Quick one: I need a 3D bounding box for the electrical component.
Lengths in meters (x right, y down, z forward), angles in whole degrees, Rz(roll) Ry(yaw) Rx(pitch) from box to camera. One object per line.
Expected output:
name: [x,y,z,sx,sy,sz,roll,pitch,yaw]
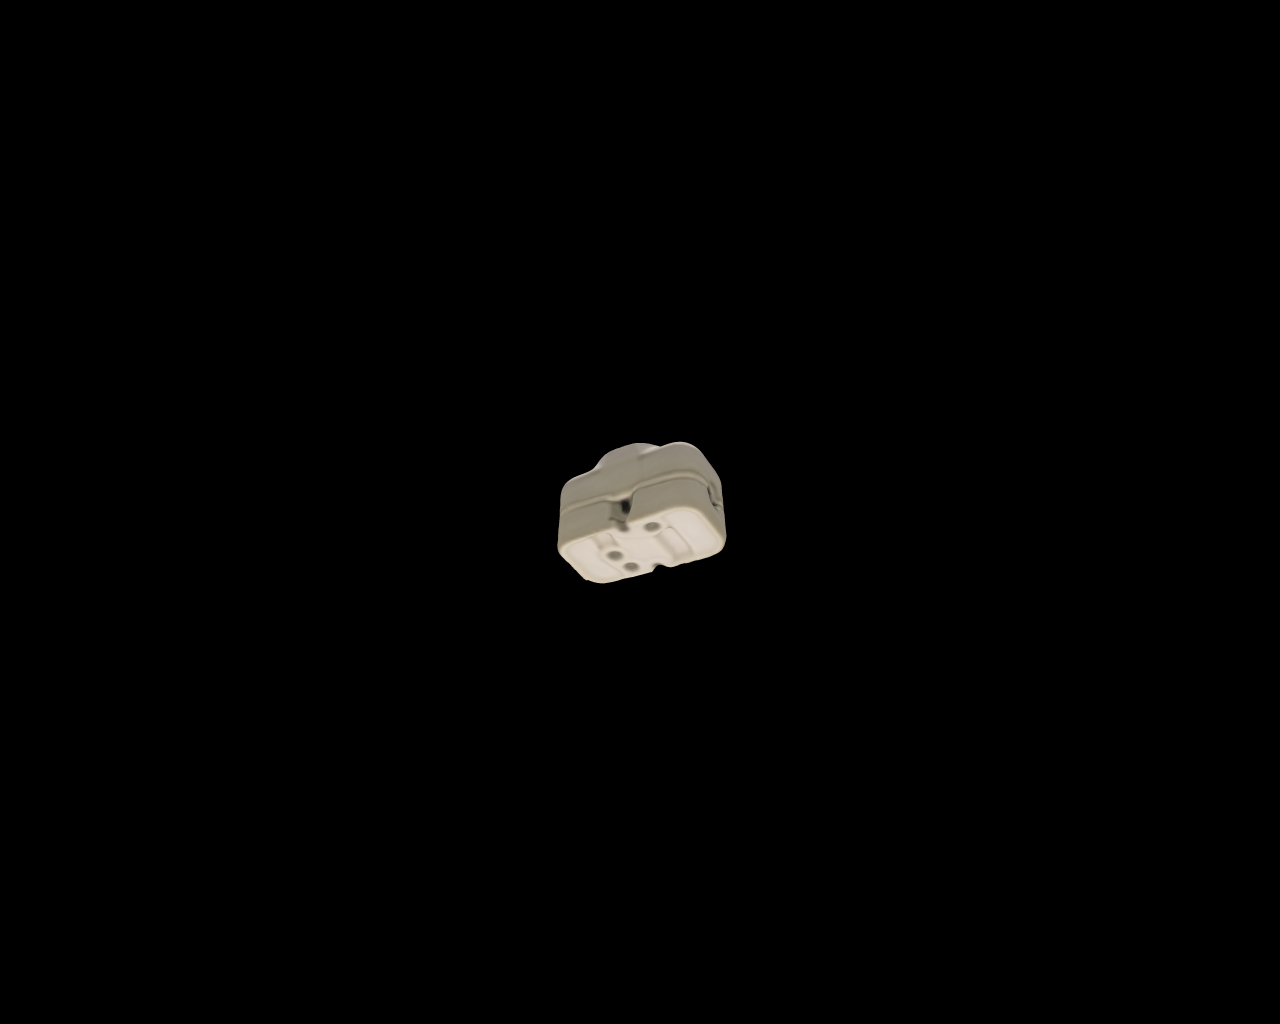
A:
electrical component: [0.001,-0.003,0.650,0.095,0.059,0.053,-17,-40,22]
